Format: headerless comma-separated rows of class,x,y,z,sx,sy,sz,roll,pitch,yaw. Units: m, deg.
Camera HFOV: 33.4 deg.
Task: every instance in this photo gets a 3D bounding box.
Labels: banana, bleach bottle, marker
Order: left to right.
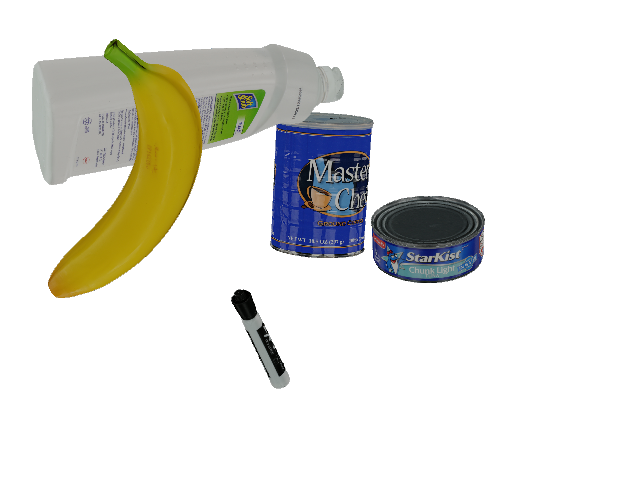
banana,-0.113,-0.033,0.644,0.069,0.198,0.037,16,37,-10
bleach bottle,-0.102,-0.110,0.868,0.250,0.068,0.103,-9,-31,-21
marker,-0.056,0.091,0.990,0.020,0.121,0.020,-13,38,10

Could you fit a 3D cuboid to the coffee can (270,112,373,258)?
coffee can,0.000,-0.061,1.132,0.103,0.140,0.103,3,12,-1

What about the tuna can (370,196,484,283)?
tuna can,0.081,-0.001,0.812,0.086,0.034,0.086,-3,27,1
